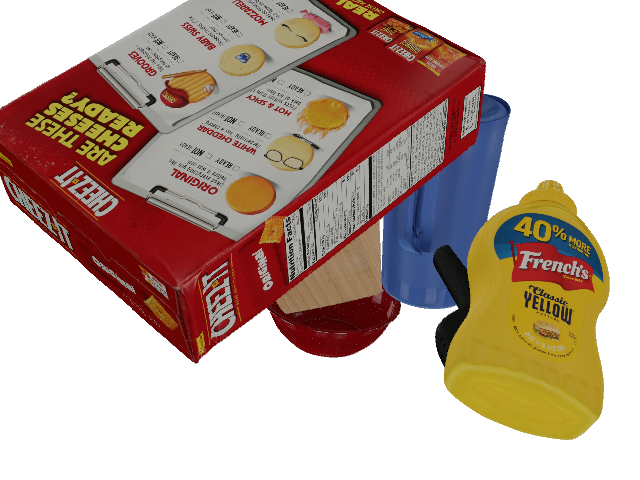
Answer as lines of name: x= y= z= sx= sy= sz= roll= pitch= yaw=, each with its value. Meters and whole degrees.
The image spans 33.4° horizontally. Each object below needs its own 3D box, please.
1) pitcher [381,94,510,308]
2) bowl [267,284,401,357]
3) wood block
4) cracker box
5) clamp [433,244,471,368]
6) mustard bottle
pitcher: x=0.128 y=-0.045 z=1.205 sx=0.149 sy=0.243 sz=0.145 roll=-6 pitch=27 yaw=-19
bowl: x=0.011 y=0.089 z=1.239 sx=0.162 sy=0.055 sz=0.162 roll=4 pitch=25 yaw=-2
wood block: x=-0.025 y=-0.045 z=0.842 sx=0.090 sy=0.091 sz=0.206 roll=-13 pitch=-45 yaw=16
cracker box: x=-0.042 y=-0.057 z=0.575 sx=0.213 sy=0.072 sz=0.164 roll=-38 pitch=56 yaw=-25
clamp: x=0.150 y=0.070 z=0.956 sx=0.165 sy=0.036 sz=0.209 roll=16 pitch=34 yaw=23
mustard bottle: x=0.143 y=0.032 z=0.705 sx=0.096 sy=0.191 sz=0.058 roll=21 pitch=-41 yaw=-4
